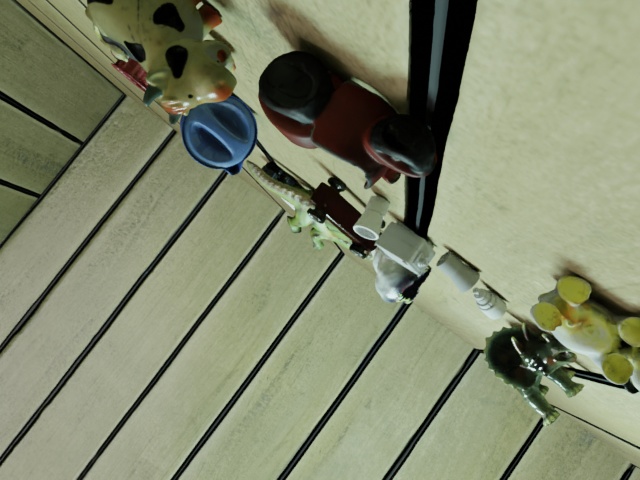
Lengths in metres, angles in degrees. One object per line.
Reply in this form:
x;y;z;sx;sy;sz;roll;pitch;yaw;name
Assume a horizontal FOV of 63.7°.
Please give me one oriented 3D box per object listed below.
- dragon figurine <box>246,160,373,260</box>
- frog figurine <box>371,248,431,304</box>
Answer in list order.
0.004;-0.065;1.291;0.405;0.123;0.243;38;167;-30;dragon figurine
0.165;0.068;1.221;0.162;0.124;0.134;45;148;33;frog figurine
